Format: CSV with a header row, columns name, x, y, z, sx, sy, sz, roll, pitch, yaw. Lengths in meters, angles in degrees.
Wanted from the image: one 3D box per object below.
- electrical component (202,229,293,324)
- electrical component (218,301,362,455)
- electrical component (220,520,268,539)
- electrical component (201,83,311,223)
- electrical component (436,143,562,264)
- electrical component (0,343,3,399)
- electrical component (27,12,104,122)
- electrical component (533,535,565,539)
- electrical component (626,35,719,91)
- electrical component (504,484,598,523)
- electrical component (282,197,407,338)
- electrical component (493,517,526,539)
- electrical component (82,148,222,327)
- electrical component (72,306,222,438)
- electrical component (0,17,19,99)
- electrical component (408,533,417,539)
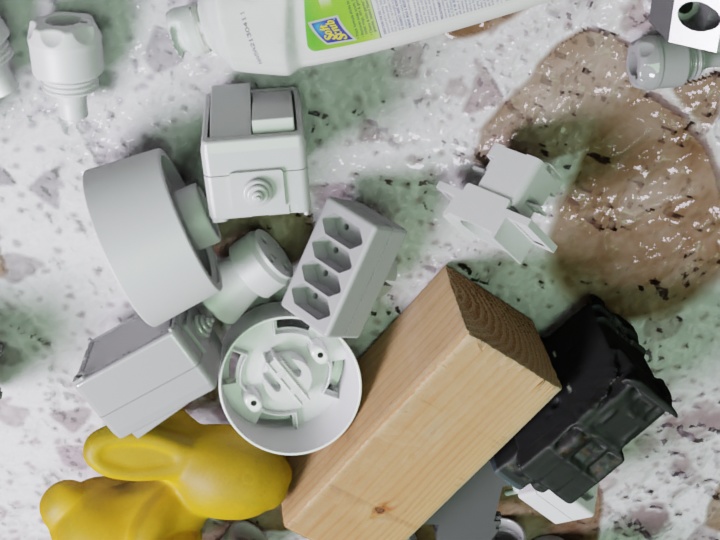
name,x,y,z,sx,sy,sz,roll,pitch,yaw
electrical component,-0.080,0.004,0.737,0.055,0.045,0.045,-36,118,15
electrical component,-0.053,0.074,0.768,0.099,0.064,0.099,-5,112,-13
electrical component,-0.105,0.237,0.876,0.045,0.045,0.055,34,112,-23
electrical component,-0.064,-0.073,0.662,0.062,0.096,0.061,-5,121,-3
electrical component,0.096,-0.046,0.710,0.042,0.081,0.063,35,85,-49
electrical component,-0.297,0.081,0.730,0.100,0.099,0.048,10,107,-12
electrical component,-0.177,-0.122,0.652,0.043,0.043,0.062,-1,122,-6
electrical component,0.179,0.256,0.899,0.079,0.077,0.043,-34,118,14
electrical component,0.205,-0.134,0.691,0.061,0.035,0.035,-5,121,-6
electrical component,0.145,0.161,0.850,0.047,0.065,0.077,38,139,-25
electrical component,0.000,0.000,0.739,0.076,0.047,0.083,6,113,-54
electrical component,0.120,0.238,0.905,0.040,0.040,0.046,-8,127,-1
electrical component,-0.123,-0.025,0.681,0.060,0.108,0.108,-23,121,1
electrical component,-0.135,0.063,0.730,0.096,0.061,0.061,-28,114,10
electrical component,-0.228,-0.132,0.640,0.043,0.043,0.062,-22,123,7
electrical component,0.013,0.247,0.887,0.078,0.057,0.113,-18,121,5
